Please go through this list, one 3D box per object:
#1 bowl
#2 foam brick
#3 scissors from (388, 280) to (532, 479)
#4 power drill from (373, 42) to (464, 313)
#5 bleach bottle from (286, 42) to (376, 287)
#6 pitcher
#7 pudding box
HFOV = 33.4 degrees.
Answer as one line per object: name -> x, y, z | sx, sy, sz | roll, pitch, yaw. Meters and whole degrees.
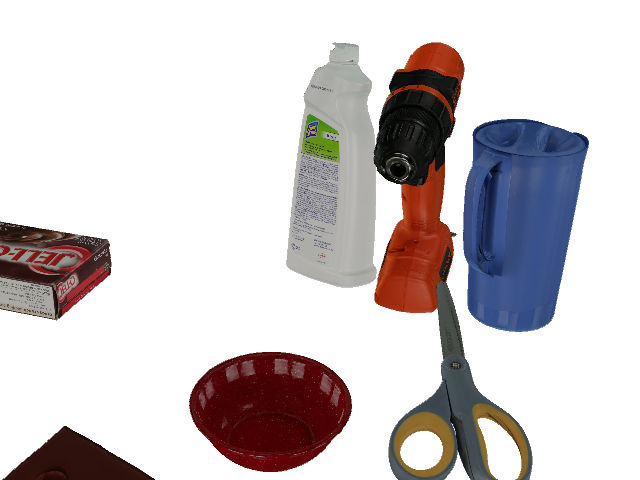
bowl -> -0.049, 0.181, 1.071 | 0.162, 0.055, 0.162 | 1, 31, -1
foam brick -> -0.094, 0.127, 0.450 | 0.078, 0.051, 0.052 | 22, 45, 29
scissors -> 0.074, 0.095, 0.709 | 0.096, 0.016, 0.202 | -10, 37, -12
power drill -> 0.075, -0.039, 0.825 | 0.057, 0.188, 0.184 | 10, 34, 12
bleach bottle -> 0.021, -0.083, 1.144 | 0.103, 0.251, 0.067 | 17, 19, 38
pitcher -> 0.232, -0.014, 1.279 | 0.149, 0.243, 0.145 | 1, 24, -2
pudding box -> -0.245, 0.024, 0.890 | 0.114, 0.039, 0.090 | 7, 24, 17
